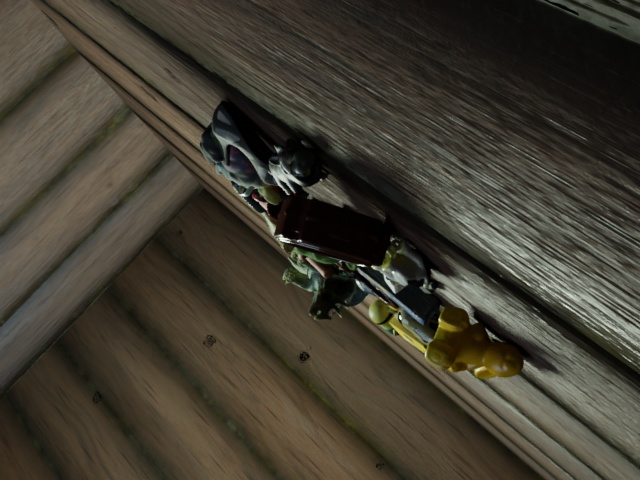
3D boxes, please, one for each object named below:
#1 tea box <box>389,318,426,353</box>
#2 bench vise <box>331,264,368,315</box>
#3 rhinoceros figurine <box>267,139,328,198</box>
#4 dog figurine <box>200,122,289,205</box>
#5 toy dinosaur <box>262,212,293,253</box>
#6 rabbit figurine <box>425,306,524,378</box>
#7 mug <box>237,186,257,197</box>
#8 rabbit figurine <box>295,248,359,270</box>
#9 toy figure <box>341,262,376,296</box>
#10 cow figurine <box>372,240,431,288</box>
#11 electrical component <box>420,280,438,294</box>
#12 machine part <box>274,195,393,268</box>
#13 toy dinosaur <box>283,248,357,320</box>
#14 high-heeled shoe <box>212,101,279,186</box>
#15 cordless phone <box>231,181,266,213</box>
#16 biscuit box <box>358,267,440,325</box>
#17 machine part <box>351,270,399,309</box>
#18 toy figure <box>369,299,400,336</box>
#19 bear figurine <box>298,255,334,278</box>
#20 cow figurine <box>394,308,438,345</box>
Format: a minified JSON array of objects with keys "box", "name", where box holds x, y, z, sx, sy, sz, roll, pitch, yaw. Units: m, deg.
[{"box":[0.293,0.276,1.575,0.098,0.068,0.170,46,172,-30],"name":"tea box"},{"box":[0.063,0.140,1.717,0.223,0.129,0.241,36,-169,-9],"name":"bench vise"},{"box":[-0.045,-0.138,1.000,0.112,0.073,0.190,51,170,-16],"name":"rhinoceros figurine"},{"box":[-0.154,-0.171,1.233,0.219,0.108,0.191,33,166,28],"name":"dog figurine"},{"box":[-0.114,-0.026,1.837,0.470,0.105,0.199,52,172,-31],"name":"toy dinosaur"},{"box":[0.313,0.225,1.054,0.173,0.122,0.162,14,160,34],"name":"rabbit figurine"},{"box":[-0.171,-0.161,1.371,0.080,0.109,0.107,38,166,-29],"name":"mug"},{"box":[0.033,-0.002,1.195,0.159,0.121,0.170,38,158,1],"name":"rabbit figurine"},{"box":[0.111,0.093,1.523,0.155,0.058,0.064,41,155,22],"name":"toy figure"},{"box":[0.158,0.053,1.042,0.098,0.068,0.167,37,174,-6],"name":"cow figurine"},{"box":[0.207,0.081,1.102,0.063,0.021,0.094,43,173,-4],"name":"electrical component"},{"box":[0.020,-0.012,1.012,0.201,0.087,0.201,17,178,-10],"name":"machine part"},{"box":[-0.001,0.108,1.582,0.192,0.131,0.405,28,-172,-9],"name":"toy dinosaur"},{"box":[-0.116,-0.201,1.122,0.249,0.145,0.086,15,-152,18],"name":"high-heeled shoe"},{"box":[-0.192,-0.172,1.537,0.146,0.089,0.184,46,-172,-31],"name":"cordless phone"},{"box":[0.179,0.106,1.229,0.203,0.063,0.059,40,173,21],"name":"biscuit box"},{"box":[0.149,0.101,1.381,0.179,0.056,0.179,42,173,6],"name":"machine part"},{"box":[0.222,0.252,1.722,0.082,0.089,0.180,26,161,42],"name":"toy figure"},{"box":[-0.006,-0.006,1.363,0.132,0.120,0.195,36,165,21],"name":"bear figurine"},{"box":[0.280,0.229,1.348,0.195,0.085,0.127,42,178,6],"name":"cow figurine"}]
